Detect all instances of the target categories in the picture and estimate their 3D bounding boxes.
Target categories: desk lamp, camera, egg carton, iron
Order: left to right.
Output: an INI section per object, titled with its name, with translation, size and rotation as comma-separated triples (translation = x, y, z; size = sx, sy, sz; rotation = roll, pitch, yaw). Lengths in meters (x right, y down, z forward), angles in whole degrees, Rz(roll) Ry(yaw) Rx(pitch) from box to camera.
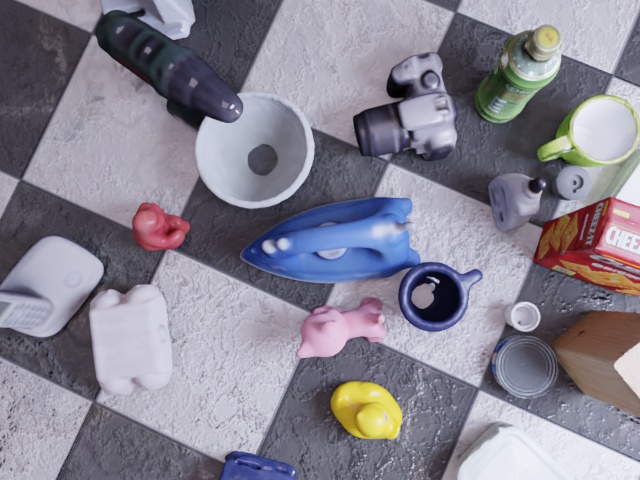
[egg carton]
translation = -0.265, 0.141, 0.810
size = 0.107, 0.069, 0.150
rotation = -10, 85, 2
[desk lamp]
translation = -0.233, -0.358, 0.777
size = 0.203, 0.213, 0.118
rotation = -14, 85, 2
[iron]
translation = 0.007, 0.003, 0.773
size = 0.258, 0.141, 0.119
rotation = -9, 85, 2
[camera]
translation = 0.114, -0.179, 0.804
size = 0.137, 0.101, 0.143
rotation = -13, 85, 2

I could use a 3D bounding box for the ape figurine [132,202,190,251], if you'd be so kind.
[ape figurine]
translation = -0.235, -0.020, 0.811
size = 0.076, 0.092, 0.078
rotation = -28, 84, 0

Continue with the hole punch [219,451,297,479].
[hole punch]
translation = -0.092, 0.350, 0.775
size = 0.108, 0.091, 0.101
rotation = 13, 86, 4

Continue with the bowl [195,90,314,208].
[bowl]
translation = -0.089, -0.123, 0.822
size = 0.167, 0.075, 0.167
rotation = 0, 85, 3

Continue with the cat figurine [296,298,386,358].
[cat figurine]
translation = 0.028, 0.119, 0.775
size = 0.127, 0.118, 0.067
rotation = -13, 85, 2

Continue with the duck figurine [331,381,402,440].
[duck figurine]
translation = 0.064, 0.238, 0.780
size = 0.104, 0.086, 0.077
rotation = 26, 87, 5

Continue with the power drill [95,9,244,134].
[power drill]
translation = -0.179, -0.206, 0.765
size = 0.229, 0.208, 0.076
rotation = 35, 88, 5

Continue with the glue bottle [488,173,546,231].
[glue bottle]
translation = 0.263, -0.058, 0.751
size = 0.037, 0.173, 0.078
rotation = -10, 85, 2

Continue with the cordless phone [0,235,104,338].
[cordless phone]
translation = -0.389, 0.060, 0.764
size = 0.094, 0.185, 0.147
rotation = 35, 88, 5

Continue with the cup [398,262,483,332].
[cup]
translation = 0.161, 0.071, 0.785
size = 0.118, 0.095, 0.092
rotation = -27, 84, 0
